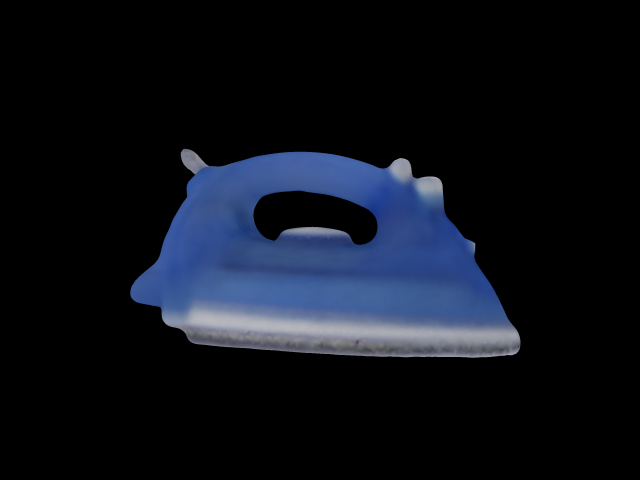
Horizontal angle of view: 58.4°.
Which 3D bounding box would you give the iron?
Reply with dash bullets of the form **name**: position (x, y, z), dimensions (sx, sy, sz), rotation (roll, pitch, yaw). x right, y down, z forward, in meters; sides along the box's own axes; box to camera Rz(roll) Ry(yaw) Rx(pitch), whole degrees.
- **iron**: position (0.004, 0.001, 0.400), dimensions (0.257, 0.141, 0.119), rotation (0, 0, 17)
